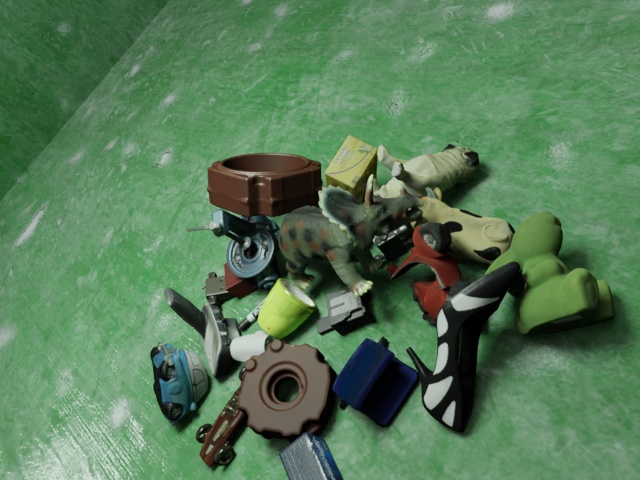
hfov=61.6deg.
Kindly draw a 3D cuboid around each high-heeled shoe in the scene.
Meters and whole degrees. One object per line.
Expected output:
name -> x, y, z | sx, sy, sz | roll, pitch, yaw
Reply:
high-heeled shoe -> 0.225, 0.156, 0.764 | 0.248, 0.086, 0.145 | -50, 61, 26

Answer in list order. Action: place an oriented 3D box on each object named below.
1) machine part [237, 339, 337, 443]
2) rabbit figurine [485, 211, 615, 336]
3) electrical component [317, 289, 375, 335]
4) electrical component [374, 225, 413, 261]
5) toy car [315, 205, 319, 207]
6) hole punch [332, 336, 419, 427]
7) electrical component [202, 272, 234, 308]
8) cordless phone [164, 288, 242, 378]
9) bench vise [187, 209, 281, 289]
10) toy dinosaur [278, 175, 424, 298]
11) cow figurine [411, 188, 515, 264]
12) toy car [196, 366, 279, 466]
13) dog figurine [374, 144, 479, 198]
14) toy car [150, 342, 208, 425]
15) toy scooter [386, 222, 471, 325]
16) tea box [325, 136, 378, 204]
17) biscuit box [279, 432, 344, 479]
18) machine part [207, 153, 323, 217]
machine part -> -0.057, 0.260, 0.933 | 0.179, 0.056, 0.179 | -7, 57, 11
rabbit figurine -> 0.330, 0.048, 0.793 | 0.159, 0.121, 0.170 | -32, 55, 44
electrical component -> 0.039, 0.133, 0.998 | 0.119, 0.047, 0.075 | -21, 46, 21
electrical component -> 0.133, 0.009, 1.009 | 0.094, 0.063, 0.021 | -33, 44, 14
toy car -> -0.021, -0.088, 1.197 | 0.056, 0.073, 0.202 | -31, 44, 9
hole punch -> 0.078, 0.221, 0.872 | 0.116, 0.092, 0.142 | 24, 78, 50
electrical component -> -0.234, 0.114, 1.228 | 0.078, 0.045, 0.102 | -13, 47, -8
cordless phone -> -0.238, 0.176, 1.077 | 0.089, 0.184, 0.147 | -35, 43, 3
bench vise -> -0.156, -0.013, 1.136 | 0.129, 0.240, 0.223 | -16, 65, 24
toy dinosaur -> -0.002, -0.005, 0.977 | 0.405, 0.192, 0.131 | -6, 27, 49
cow figurine -> 0.235, -0.017, 0.906 | 0.195, 0.127, 0.085 | 22, 70, 43
toy car -> -0.159, 0.322, 1.001 | 0.089, 0.053, 0.202 | 28, 76, 43
dog figurine -> 0.200, -0.094, 1.015 | 0.121, 0.190, 0.172 | -110, 28, -43
toy car -> -0.280, 0.278, 1.083 | 0.103, 0.161, 0.109 | -10, 23, -29
toy scooter -> 0.178, 0.068, 0.885 | 0.135, 0.075, 0.184 | -25, 87, 43
tea box -> 0.065, -0.121, 1.081 | 0.068, 0.169, 0.098 | 28, 73, 14
biscuit box -> 0.008, 0.391, 0.809 | 0.063, 0.059, 0.203 | -41, 43, 6
machine part -> -0.110, -0.119, 1.090 | 0.201, 0.087, 0.202 | -19, 29, -41
